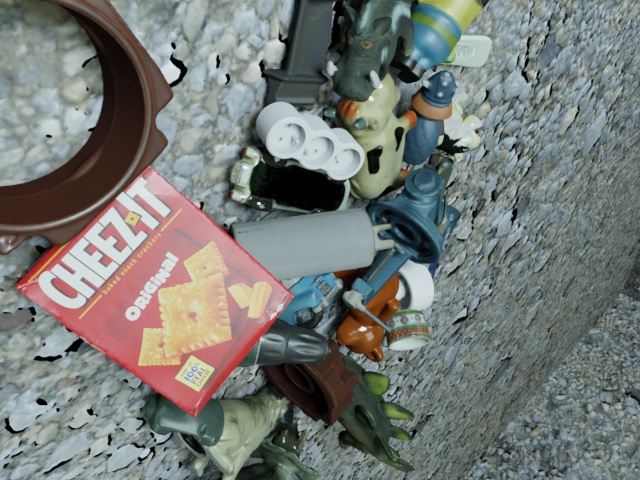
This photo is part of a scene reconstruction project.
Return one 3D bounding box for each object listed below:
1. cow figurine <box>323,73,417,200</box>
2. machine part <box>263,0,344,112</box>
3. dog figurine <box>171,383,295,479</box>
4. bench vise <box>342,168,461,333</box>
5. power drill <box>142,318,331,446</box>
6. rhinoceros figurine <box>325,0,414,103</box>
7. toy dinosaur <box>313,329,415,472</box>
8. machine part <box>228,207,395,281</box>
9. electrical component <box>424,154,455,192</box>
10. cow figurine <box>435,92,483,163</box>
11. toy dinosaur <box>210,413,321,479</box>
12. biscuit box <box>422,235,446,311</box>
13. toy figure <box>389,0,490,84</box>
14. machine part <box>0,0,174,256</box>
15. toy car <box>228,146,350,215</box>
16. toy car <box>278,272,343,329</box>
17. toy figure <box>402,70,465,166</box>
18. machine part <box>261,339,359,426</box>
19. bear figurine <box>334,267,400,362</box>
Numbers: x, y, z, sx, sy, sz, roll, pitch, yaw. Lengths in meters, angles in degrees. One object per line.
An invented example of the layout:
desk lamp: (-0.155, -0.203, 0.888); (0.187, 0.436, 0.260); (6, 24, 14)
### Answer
cow figurine: (0.069, -0.139, 0.735); (0.127, 0.086, 0.194); (-36, 143, -32)
machine part: (-0.018, -0.215, 0.610); (0.084, 0.039, 0.138); (-5, 123, -41)
dog figurine: (-0.122, 0.267, 0.836); (0.190, 0.121, 0.172); (-45, 149, -38)
bench vise: (0.113, 0.013, 0.786); (0.240, 0.129, 0.223); (-49, 167, -20)
power drill: (-0.126, 0.169, 0.676); (0.232, 0.086, 0.207); (18, 127, -14)
rhinoceros figurine: (0.070, -0.250, 0.616); (0.112, 0.073, 0.190); (2, 110, -76)
toy dinosaur: (0.048, 0.261, 0.927); (0.105, 0.199, 0.470); (-49, 112, -28)
machine part: (-0.023, 0.007, 0.662); (0.243, 0.079, 0.079); (-8, 127, -14)
electrical component: (0.206, -0.101, 0.951); (0.078, 0.045, 0.102); (-4, 120, -46)
cow figurine: (0.207, -0.175, 0.875); (0.098, 0.068, 0.167); (-51, 141, 3)
toy dinosaur: (-0.152, 0.425, 0.865); (0.405, 0.131, 0.192); (-16, 135, -45)
biscuit box: (0.185, 0.054, 1.036); (0.063, 0.059, 0.202); (-21, 132, -39)
toy figure: (0.164, -0.294, 0.712); (0.180, 0.089, 0.082); (-59, 151, 0)
machine part: (-0.231, -0.103, 0.411); (0.201, 0.087, 0.201); (-48, 145, -11)
toy car: (-0.034, -0.069, 0.689); (0.201, 0.056, 0.073); (8, 105, -48)
toy car: (-0.055, 0.072, 0.727); (0.103, 0.162, 0.109); (57, 40, -10)
toy figure: (0.152, -0.176, 0.763); (0.064, 0.058, 0.154); (-7, 141, -22)
machine part: (-0.023, 0.194, 0.810); (0.056, 0.180, 0.179); (-40, 142, -32)
bear figurine: (0.059, 0.125, 0.904); (0.132, 0.120, 0.195); (-14, 133, -37)
